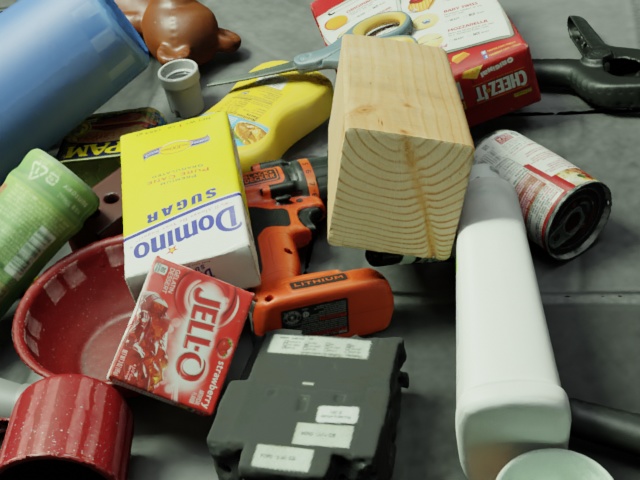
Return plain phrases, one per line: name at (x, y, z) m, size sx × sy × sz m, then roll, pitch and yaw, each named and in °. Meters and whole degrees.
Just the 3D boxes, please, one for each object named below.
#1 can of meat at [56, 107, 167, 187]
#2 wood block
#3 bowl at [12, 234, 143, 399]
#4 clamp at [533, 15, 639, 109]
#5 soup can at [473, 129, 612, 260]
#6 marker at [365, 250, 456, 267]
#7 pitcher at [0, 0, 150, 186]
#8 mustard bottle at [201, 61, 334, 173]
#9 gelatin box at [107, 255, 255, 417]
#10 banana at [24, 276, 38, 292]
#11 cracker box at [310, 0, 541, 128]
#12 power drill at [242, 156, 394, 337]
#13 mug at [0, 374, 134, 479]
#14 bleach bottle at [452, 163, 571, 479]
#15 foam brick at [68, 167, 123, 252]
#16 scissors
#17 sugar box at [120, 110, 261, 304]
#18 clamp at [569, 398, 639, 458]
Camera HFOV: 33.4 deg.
can of meat at (-0.189, -0.074, 0.972) m, size 0.102 × 0.057 × 0.084 m, roll -6°, pitch 38°, yaw 5°
wood block at (0.055, -0.078, 0.813) m, size 0.090 × 0.091 × 0.206 m, roll 8°, pitch 28°, yaw -4°
bowl at (-0.143, 0.066, 0.798) m, size 0.162 × 0.055 × 0.162 m, roll -6°, pitch 40°, yaw 5°
clamp at (0.260, -0.165, 0.995) m, size 0.172 × 0.039 × 0.120 m, roll 25°, pitch 58°, yaw 37°
soup can at (0.169, -0.038, 0.842) m, size 0.068 × 0.068 × 0.102 m, roll -29°, pitch 43°, yaw -21°
marker at (0.079, 0.009, 0.800) m, size 0.120 × 0.020 × 0.020 m, roll -3°, pitch 28°, yaw -42°
pitcher at (-0.274, -0.129, 0.947) m, size 0.243 × 0.145 × 0.149 m, roll -36°, pitch 43°, yaw 3°
mustard bottle at (-0.074, -0.091, 0.964) m, size 0.096 × 0.058 × 0.191 m, roll 17°, pitch 47°, yaw 32°
gelatin box at (-0.092, 0.065, 0.716) m, size 0.073 × 0.030 × 0.089 m, roll 22°, pitch 74°, yaw -8°
banana at (-0.319, 0.049, 0.871) m, size 0.197 × 0.037 × 0.070 m, roll -20°, pitch 41°, yaw -11°
cracker box at (0.094, -0.180, 1.008) m, size 0.164 × 0.072 × 0.214 m, roll -21°, pitch 40°, yaw 4°
power drill at (-0.006, 0.001, 0.846) m, size 0.184 × 0.057 × 0.188 m, roll -14°, pitch 38°, yaw -9°
mug at (-0.176, 0.141, 0.689) m, size 0.117 × 0.093 × 0.081 m, roll 4°, pitch 35°, yaw -5°
bleach bottle at (0.120, 0.036, 0.728) m, size 0.068 × 0.102 × 0.250 m, roll -3°, pitch 46°, yaw 6°
foam brick at (-0.170, -0.016, 0.903) m, size 0.053 × 0.051 × 0.078 m, roll 22°, pitch 50°, yaw 33°
scissors at (0.000, -0.174, 0.976) m, size 0.202 × 0.016 × 0.096 m, roll 0°, pitch 43°, yaw 25°
sugar box at (-0.102, -0.026, 0.815) m, size 0.093 × 0.048 × 0.176 m, roll -15°, pitch 39°, yaw 0°
clamp at (0.258, 0.133, 0.647) m, size 0.164 × 0.036 × 0.210 m, roll -21°, pitch 42°, yaw -11°
